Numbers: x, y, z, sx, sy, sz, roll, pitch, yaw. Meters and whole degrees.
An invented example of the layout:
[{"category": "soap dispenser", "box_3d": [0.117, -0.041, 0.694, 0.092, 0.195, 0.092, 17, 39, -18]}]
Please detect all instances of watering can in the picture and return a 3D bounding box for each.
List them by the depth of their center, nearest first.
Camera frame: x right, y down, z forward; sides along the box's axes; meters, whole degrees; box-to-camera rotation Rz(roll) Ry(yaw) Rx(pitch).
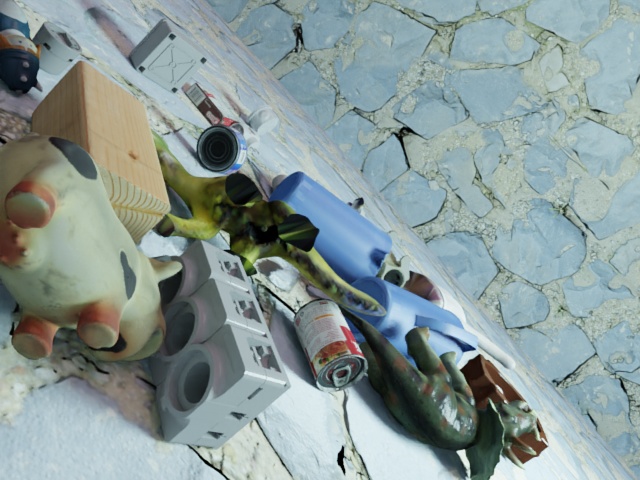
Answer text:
[{"category": "watering can", "box_3d": [0.311, 0.187, 1.276, 0.221, 0.104, 0.352, 35, 1, -44]}]

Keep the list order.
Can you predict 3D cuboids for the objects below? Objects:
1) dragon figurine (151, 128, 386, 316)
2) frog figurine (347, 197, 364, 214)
[{"category": "dragon figurine", "box_3d": [-0.097, -0.033, 0.729, 0.407, 0.121, 0.246, 36, 8, -20]}, {"category": "frog figurine", "box_3d": [0.004, -0.058, 1.158, 0.159, 0.122, 0.138, 7, 8, -14]}]
